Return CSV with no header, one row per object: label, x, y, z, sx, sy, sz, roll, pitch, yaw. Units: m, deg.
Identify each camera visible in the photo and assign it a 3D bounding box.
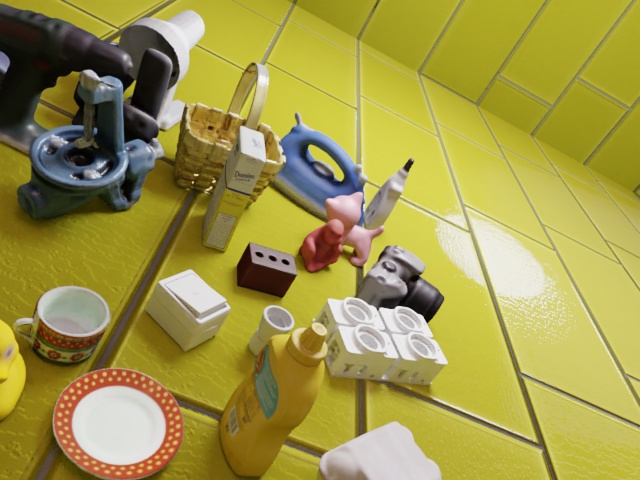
camera,0.145,0.084,0.988,0.136,0.100,0.143,35,29,5

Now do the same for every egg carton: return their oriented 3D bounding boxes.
egg carton,0.070,0.275,0.657,0.151,0.069,0.107,-5,46,-47

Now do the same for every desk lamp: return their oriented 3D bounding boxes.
desk lamp,-0.296,-0.324,1.079,0.118,0.213,0.203,29,29,-4

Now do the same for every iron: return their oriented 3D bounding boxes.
iron,0.012,-0.137,1.158,0.258,0.141,0.119,36,29,8

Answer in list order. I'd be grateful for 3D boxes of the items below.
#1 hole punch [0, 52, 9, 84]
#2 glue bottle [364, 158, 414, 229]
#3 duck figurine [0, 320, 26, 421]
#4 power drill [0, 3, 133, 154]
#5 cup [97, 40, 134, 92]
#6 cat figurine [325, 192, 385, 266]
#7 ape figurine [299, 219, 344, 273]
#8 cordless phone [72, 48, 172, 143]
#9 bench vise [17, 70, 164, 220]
hole punch,-0.548,-0.308,0.943,0.101,0.091,0.108,14,33,-28
glue bottle,0.147,-0.098,1.194,0.037,0.173,0.078,23,30,-14
duck figurine,-0.313,0.107,0.536,0.078,0.086,0.104,5,39,-39
power drill,-0.406,-0.231,0.839,0.230,0.208,0.075,27,29,-8
cup,-0.397,-0.312,1.088,0.092,0.095,0.118,27,29,-8
cat figurine,0.058,-0.031,1.063,0.128,0.117,0.067,29,29,-5
ape figurine,0.009,0.004,0.991,0.078,0.092,0.076,18,32,-23
cordless phone,-0.330,-0.256,0.972,0.148,0.185,0.094,27,29,-8
bench vise,-0.301,-0.139,0.786,0.121,0.219,0.207,32,29,1
